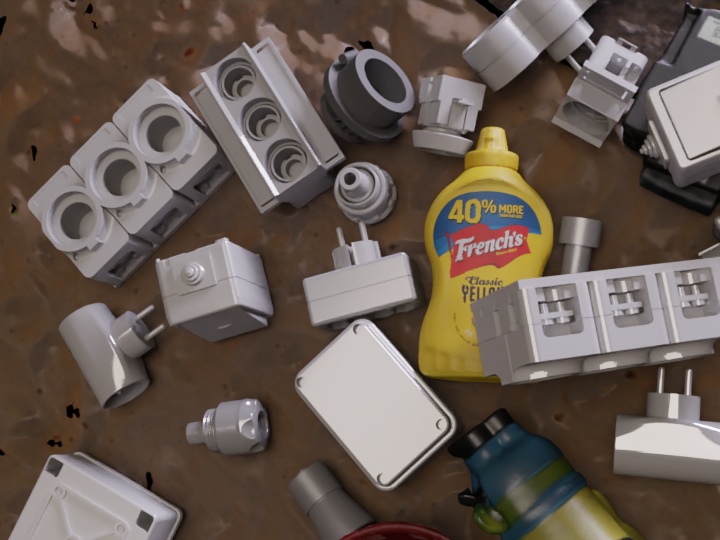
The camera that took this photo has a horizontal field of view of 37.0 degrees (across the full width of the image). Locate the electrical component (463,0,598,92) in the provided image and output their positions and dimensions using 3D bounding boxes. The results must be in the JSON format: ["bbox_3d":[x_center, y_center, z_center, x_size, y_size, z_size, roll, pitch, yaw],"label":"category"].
[{"bbox_3d":[0.153,-0.185,0.824,0.138,0.052,0.073,-43,98,5],"label":"electrical component"}]

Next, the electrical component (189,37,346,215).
[{"bbox_3d":[-0.071,-0.113,0.864,0.079,0.063,0.121,-34,74,7],"label":"electrical component"}]

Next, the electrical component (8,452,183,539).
[{"bbox_3d":[-0.214,0.216,0.852,0.109,0.056,0.108,25,88,17],"label":"electrical component"}]

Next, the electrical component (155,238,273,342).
[{"bbox_3d":[-0.113,0.018,0.837,0.062,0.096,0.061,-17,78,11],"label":"electrical component"}]

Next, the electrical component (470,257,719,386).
[{"bbox_3d":[0.164,0.037,0.734,0.150,0.089,0.061,-6,80,-16],"label":"electrical component"}]

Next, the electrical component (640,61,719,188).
[{"bbox_3d":[0.235,-0.100,0.724,0.096,0.061,0.061,-22,76,11],"label":"electrical component"}]

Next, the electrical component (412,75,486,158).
[{"bbox_3d":[0.067,-0.118,0.834,0.048,0.066,0.055,10,92,-19],"label":"electrical component"}]

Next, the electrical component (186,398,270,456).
[{"bbox_3d":[-0.105,0.125,0.845,0.062,0.043,0.043,-9,79,14],"label":"electrical component"}]

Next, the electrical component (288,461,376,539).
[{"bbox_3d":[-0.024,0.178,0.817,0.044,0.044,0.065,-42,69,5],"label":"electrical component"}]

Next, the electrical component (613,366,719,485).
[{"bbox_3d":[0.221,0.109,0.762,0.077,0.044,0.079,3,82,15],"label":"electrical component"}]

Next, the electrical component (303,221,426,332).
[{"bbox_3d":[0.000,0.000,0.835,0.083,0.047,0.075,-15,78,12],"label":"electrical component"}]

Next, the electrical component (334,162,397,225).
[{"bbox_3d":[0.000,-0.064,0.838,0.048,0.062,0.048,-2,80,14],"label":"electrical component"}]

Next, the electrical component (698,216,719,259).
[{"bbox_3d":[0.268,-0.004,0.767,0.077,0.047,0.065,-28,74,10],"label":"electrical component"}]

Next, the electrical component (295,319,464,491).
[{"bbox_3d":[0.014,0.101,0.810,0.078,0.057,0.113,-43,73,5],"label":"electrical component"}]

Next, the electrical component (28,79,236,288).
[{"bbox_3d":[-0.188,-0.071,0.889,0.150,0.062,0.089,-44,73,4],"label":"electrical component"}]

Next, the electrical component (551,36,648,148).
[{"bbox_3d":[0.179,-0.133,0.795,0.042,0.081,0.063,31,71,5],"label":"electrical component"}]

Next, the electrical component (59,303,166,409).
[{"bbox_3d":[-0.195,0.060,0.879,0.079,0.043,0.077,-36,74,7],"label":"electrical component"}]
